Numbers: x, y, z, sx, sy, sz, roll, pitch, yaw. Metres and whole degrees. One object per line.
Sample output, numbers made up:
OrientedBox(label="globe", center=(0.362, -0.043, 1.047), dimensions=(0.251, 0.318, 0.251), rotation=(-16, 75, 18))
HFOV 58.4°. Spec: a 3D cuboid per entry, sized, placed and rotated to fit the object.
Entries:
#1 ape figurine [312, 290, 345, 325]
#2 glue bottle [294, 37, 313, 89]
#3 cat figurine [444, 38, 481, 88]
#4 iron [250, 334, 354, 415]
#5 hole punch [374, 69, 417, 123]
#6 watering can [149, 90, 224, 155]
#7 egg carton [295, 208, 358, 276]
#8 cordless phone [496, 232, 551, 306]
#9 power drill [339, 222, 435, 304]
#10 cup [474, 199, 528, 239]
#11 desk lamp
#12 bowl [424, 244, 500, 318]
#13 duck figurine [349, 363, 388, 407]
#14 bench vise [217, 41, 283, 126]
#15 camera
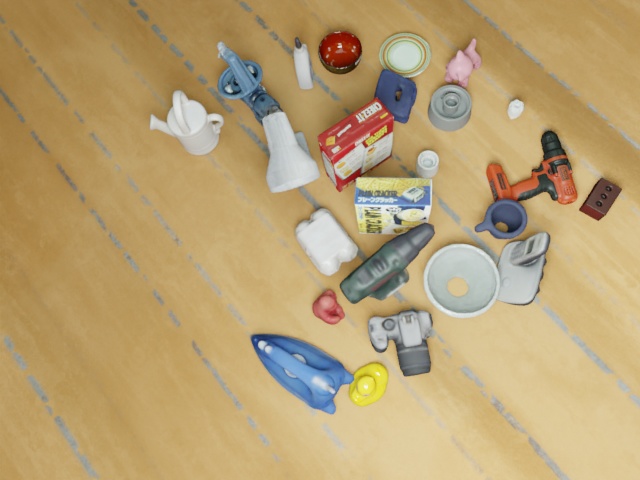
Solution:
OrientedBox(label="ape figurine", center=(0.018, 0.149, 1.293), dimensions=(0.076, 0.092, 0.078), rotation=(6, 75, 8))
OrientedBox(label="glue bottle", center=(-0.044, -0.451, 1.426), dimensions=(0.037, 0.173, 0.078), rotation=(-3, 74, 6))
OrientedBox(label="cat figurine", center=(0.352, -0.436, 1.409), dimensions=(0.067, 0.118, 0.128), rotation=(29, 79, 13))
OrientedBox(label="iron", center=(-0.060, 0.270, 1.241), dimensions=(0.258, 0.141, 0.119), rotation=(29, 79, 13))
OrientedBox(label="hole punch", center=(0.187, -0.357, 1.418), dimensions=(0.101, 0.091, 0.109), rotation=(13, 76, 10))
OrientedBox(label="watering can", center=(-0.328, -0.289, 1.400), dimensions=(0.173, 0.194, 0.101), rotation=(-27, 73, -2))
OrientedBox(label="egg carton", center=(0.012, 0.005, 1.346), dimensions=(0.107, 0.069, 0.150), rotation=(-37, 74, -5))
OrientedBox(label="cordless phone", center=(0.439, 0.060, 1.224), dimensions=(0.094, 0.185, 0.148), rotation=(13, 76, 10))
OrientedBox(label="power drill", center=(0.148, 0.060, 1.243), dimensions=(0.230, 0.208, 0.075), rotation=(-37, 74, -5))
OrientedBox(label="cup", center=(0.403, -0.032, 1.301), dimensions=(0.117, 0.095, 0.091), rotation=(-20, 73, 0))
OrientedBox(label="desk lamp", center=(-0.075, -0.192, 1.335), dimensions=(0.118, 0.214, 0.203), rotation=(-18, 73, 1))
OrientedBox(label="bowl", center=(0.313, 0.097, 1.285), dimensions=(0.167, 0.075, 0.167), rotation=(-2, 74, 6))
OrientedBox(label="duck figurine", center=(0.104, 0.312, 1.241), dimensions=(0.077, 0.086, 0.104), rotation=(39, 82, 15))
OrientedBox(label="bench vise", center=(-0.168, -0.388, 1.397), dimensions=(0.207, 0.220, 0.121), rotation=(26, 79, 13))
OrientedBox(label="camera", center=(0.182, 0.228, 1.248), dimensions=(0.143, 0.101, 0.137), rotation=(-10, 73, 3))
